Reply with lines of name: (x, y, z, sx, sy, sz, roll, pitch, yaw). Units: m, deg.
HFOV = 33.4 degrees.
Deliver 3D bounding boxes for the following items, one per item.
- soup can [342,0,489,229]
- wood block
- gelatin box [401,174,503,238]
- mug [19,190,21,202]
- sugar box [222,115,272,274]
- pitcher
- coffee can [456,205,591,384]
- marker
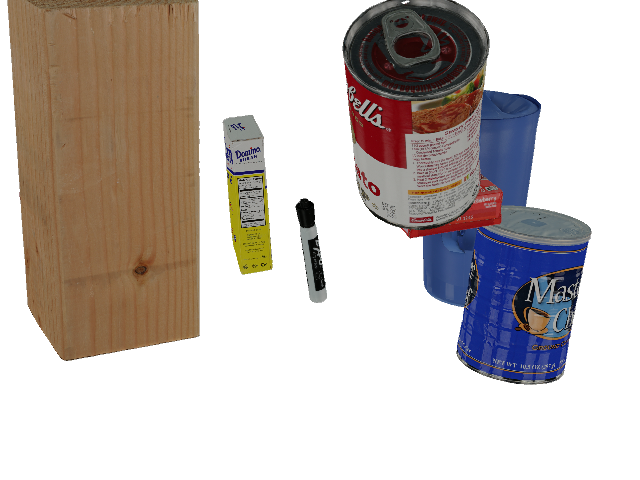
soup can: (0.048, -0.061, 0.533, 0.068, 0.068, 0.102, 0, -36, 6)
wood block: (-0.129, -0.045, 0.641, 0.090, 0.206, 0.090, -8, 24, -26)
gelatin box: (0.088, -0.035, 0.810, 0.073, 0.030, 0.089, -8, 23, -12)
mug: (-0.213, -0.030, 0.966, 0.093, 0.081, 0.117, -9, 43, 0)
sugar box: (-0.091, -0.057, 1.318, 0.048, 0.176, 0.093, -9, 25, -9)
pitcher: (0.174, -0.046, 1.230, 0.149, 0.243, 0.145, -9, 24, -21)
coffee can: (0.187, 0.048, 0.991, 0.103, 0.140, 0.103, 6, 17, -2)
marker: (-0.009, 0.011, 1.102, 0.020, 0.121, 0.020, -6, 32, 4)
